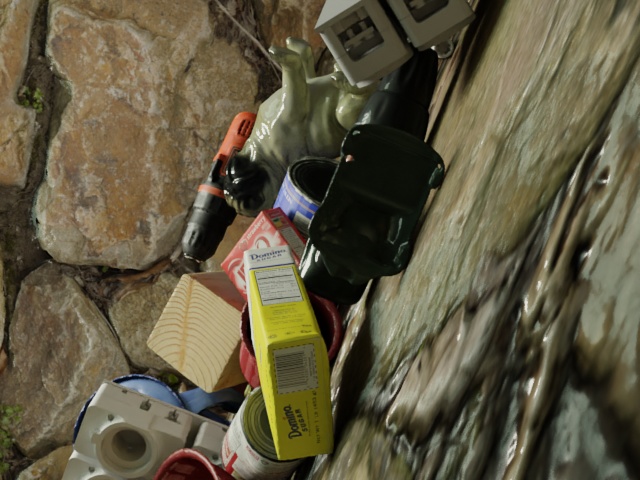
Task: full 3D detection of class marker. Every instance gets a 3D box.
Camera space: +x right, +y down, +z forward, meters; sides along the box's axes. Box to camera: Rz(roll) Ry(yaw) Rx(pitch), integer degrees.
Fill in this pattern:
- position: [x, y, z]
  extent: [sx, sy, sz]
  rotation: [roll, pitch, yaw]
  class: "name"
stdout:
- position: [0.114, -0.186, 1.038]
  extent: [0.121, 0.020, 0.020]
  rotation: [-86, 18, -81]
  class: "marker"

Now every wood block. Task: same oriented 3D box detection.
- position: [-0.083, 0.091, 1.154]
  extent: [0.091, 0.090, 0.205]
  rotation: [-61, -19, 13]
  class: "wood block"

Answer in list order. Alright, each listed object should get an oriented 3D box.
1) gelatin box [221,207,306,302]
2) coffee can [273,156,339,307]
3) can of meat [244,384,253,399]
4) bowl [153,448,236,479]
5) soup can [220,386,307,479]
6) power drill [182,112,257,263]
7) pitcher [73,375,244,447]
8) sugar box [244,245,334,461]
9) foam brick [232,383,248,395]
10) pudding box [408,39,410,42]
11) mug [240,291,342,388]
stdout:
- position: [-0.049, 0.024, 1.028]
  extent: [0.030, 0.073, 0.089]
  rotation: [-16, -26, -49]
  class: "gelatin box"
- position: [-0.007, 0.001, 1.078]
  extent: [0.102, 0.103, 0.140]
  rotation: [-73, 6, -59]
  class: "coffee can"
- position: [-0.045, 0.163, 1.083]
  extent: [0.084, 0.057, 0.102]
  rotation: [-78, 10, -62]
  class: "can of meat"
- position: [-0.091, 0.253, 0.875]
  extent: [0.162, 0.055, 0.162]
  rotation: [-19, 67, 52]
  class: "bowl"
- position: [-0.041, 0.163, 0.876]
  extent: [0.102, 0.068, 0.068]
  rotation: [117, 174, -60]
  class: "soup can"
- position: [-0.046, -0.033, 1.207]
  extent: [0.057, 0.187, 0.184]
  rotation: [129, 164, -79]
  class: "power drill"
- position: [-0.149, 0.233, 1.189]
  extent: [0.242, 0.149, 0.145]
  rotation: [44, -121, -63]
  class: "pitcher"
- position: [-0.027, 0.078, 0.800]
  extent: [0.176, 0.048, 0.093]
  rotation: [-120, 24, -67]
  class: "sugar box"
- position: [-0.067, 0.162, 1.267]
  extent: [0.053, 0.078, 0.051]
  rotation: [114, 175, -48]
  class: "foam brick"
- position: [0.104, -0.247, 1.086]
  extent: [0.114, 0.039, 0.090]
  rotation: [-54, 19, 17]
  class: "pudding box"
- position: [-0.028, 0.107, 0.984]
  extent: [0.081, 0.093, 0.117]
  rotation: [107, 146, -60]
  class: "mug"
